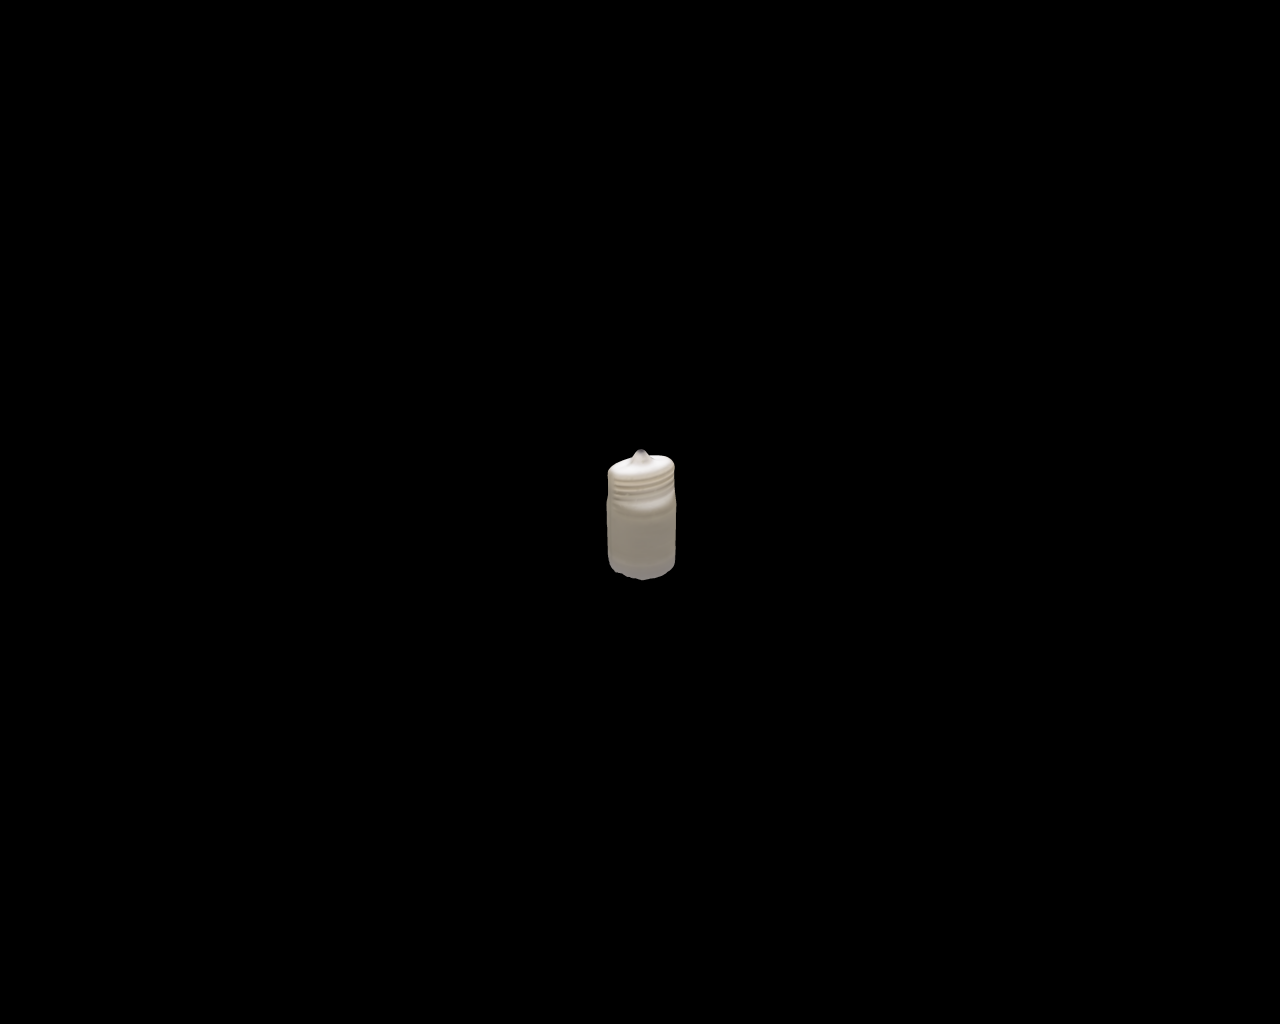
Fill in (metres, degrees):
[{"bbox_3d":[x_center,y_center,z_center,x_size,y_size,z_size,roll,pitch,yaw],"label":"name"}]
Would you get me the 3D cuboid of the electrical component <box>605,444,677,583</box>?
[{"bbox_3d":[0.001,-0.003,0.650,0.043,0.080,0.043,0,29,0],"label":"electrical component"}]
